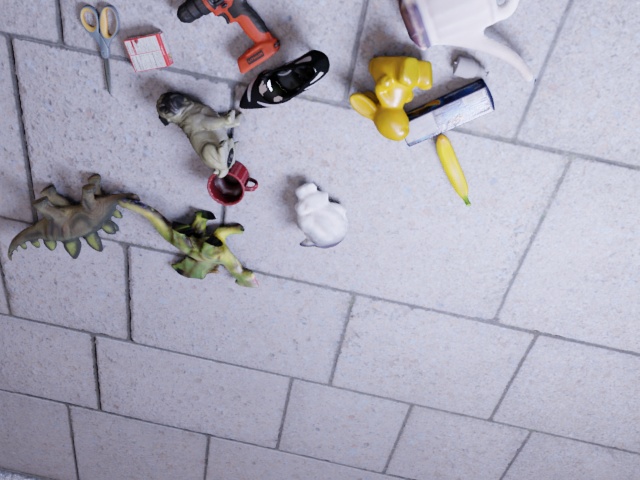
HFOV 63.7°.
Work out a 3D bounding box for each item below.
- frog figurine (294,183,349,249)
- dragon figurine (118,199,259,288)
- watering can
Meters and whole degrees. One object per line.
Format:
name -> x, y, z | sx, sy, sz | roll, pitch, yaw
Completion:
frog figurine -> 0.004, -0.064, 1.272 | 0.138, 0.124, 0.157 | -16, 115, -21
dragon figurine -> -0.349, 0.031, 1.391 | 0.410, 0.125, 0.237 | 21, 132, -6
watering can -> 0.280, -0.435, 0.999 | 0.223, 0.106, 0.342 | -17, 117, 19
